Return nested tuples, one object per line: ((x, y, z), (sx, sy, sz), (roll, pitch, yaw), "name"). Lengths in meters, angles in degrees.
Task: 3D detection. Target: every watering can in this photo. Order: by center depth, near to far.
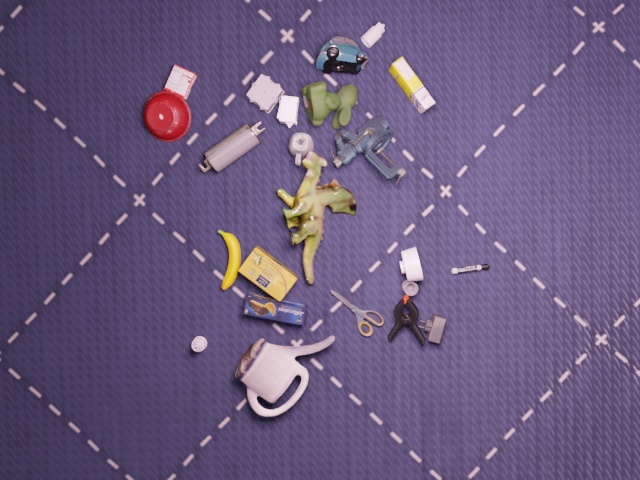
((-0.125, 0.395, 1.641), (0.224, 0.347, 0.104), (36, 2, -1), "watering can")

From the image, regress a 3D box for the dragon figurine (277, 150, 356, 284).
((0.005, -0.082, 1.635), (0.243, 0.406, 0.123), (-20, 15, -6), "dragon figurine")
